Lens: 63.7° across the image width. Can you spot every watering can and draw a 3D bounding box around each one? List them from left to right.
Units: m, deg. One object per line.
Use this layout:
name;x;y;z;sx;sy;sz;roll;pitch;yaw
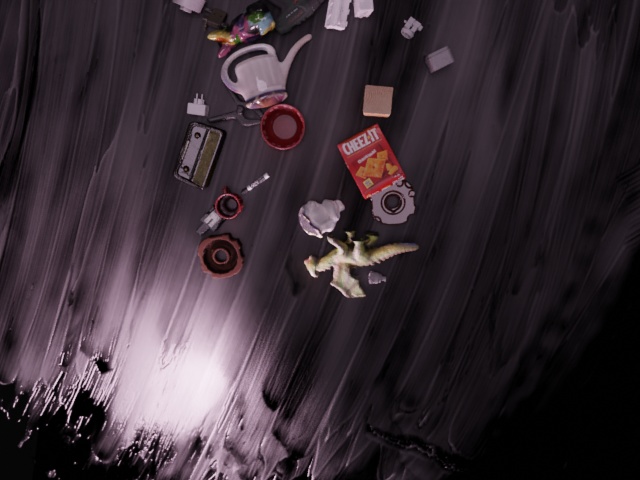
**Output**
watering can;-0.170;-0.589;1.811;0.348;0.104;0.224;-17;91;-1

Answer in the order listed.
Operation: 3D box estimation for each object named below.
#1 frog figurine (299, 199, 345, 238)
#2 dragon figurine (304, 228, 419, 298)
frog figurine;0.006;-0.095;1.878;0.138;0.120;0.162;42;64;6
dragon figurine;0.138;0.093;1.872;0.411;0.123;0.240;10;106;13
